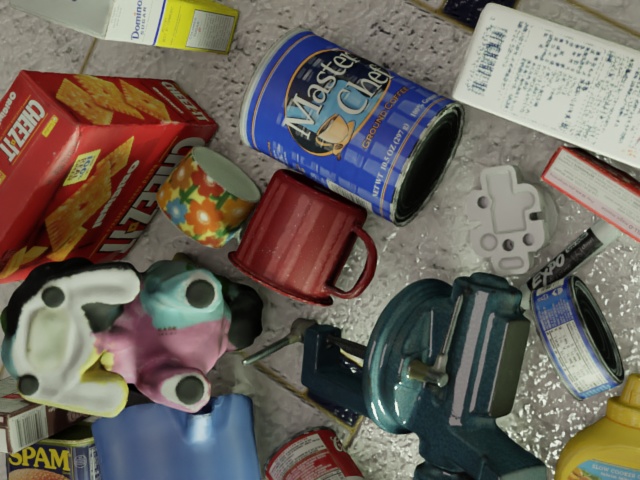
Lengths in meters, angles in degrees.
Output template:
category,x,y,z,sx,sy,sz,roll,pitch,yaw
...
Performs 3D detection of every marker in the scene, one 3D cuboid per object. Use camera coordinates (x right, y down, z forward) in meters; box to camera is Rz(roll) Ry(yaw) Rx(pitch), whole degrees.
category,x,y,z,sx,sy,sz,roll,pitch,yaw
marker,0.174,0.027,0.798,0.121,0.020,0.020,-43,77,20

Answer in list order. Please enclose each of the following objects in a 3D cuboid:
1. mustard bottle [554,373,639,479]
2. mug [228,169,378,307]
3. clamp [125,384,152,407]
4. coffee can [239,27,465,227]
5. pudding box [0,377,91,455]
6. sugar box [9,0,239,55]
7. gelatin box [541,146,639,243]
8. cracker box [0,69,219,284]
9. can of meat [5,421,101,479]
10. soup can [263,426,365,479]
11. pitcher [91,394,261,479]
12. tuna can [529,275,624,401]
category,x,y,z,sx,sy,sz,roll,pitch,yaw
mustard bottle,0.215,0.191,0.770,0.096,0.058,0.192,10,98,13
mug,-0.005,0.001,0.836,0.117,0.093,0.081,31,100,30
clamp,-0.197,0.100,0.958,0.171,0.039,0.120,47,119,12
coffee can,0.024,-0.087,0.811,0.140,0.102,0.103,29,105,19
pudding box,-0.274,0.154,0.954,0.090,0.113,0.039,0,96,25
sugar box,-0.148,-0.183,0.839,0.093,0.176,0.048,22,102,21
gelatin box,0.206,-0.033,0.750,0.089,0.073,0.030,35,106,18
cracker box,-0.192,-0.049,0.848,0.072,0.213,0.164,44,109,13
can of meat,-0.239,0.213,0.975,0.102,0.057,0.084,0,96,24
soup can,0.008,0.207,0.839,0.069,0.068,0.102,-51,51,18
pitcher,-0.103,0.253,0.851,0.145,0.149,0.243,-17,70,18
tuna can,0.184,0.069,0.761,0.034,0.086,0.086,-27,83,21
